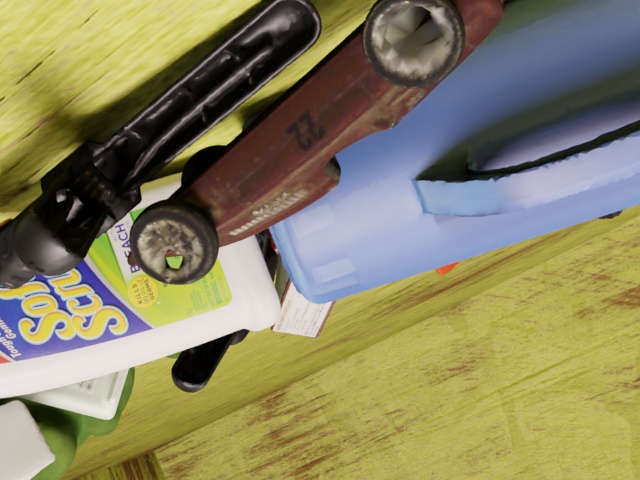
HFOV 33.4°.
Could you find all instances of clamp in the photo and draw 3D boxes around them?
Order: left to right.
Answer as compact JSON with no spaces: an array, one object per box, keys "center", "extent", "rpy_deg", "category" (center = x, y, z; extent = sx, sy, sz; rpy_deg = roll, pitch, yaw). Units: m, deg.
[{"center":[-0.102,-0.018,0.458],"extent":[0.210,0.036,0.164],"rpy_deg":[-28,-164,46],"category":"clamp"},{"center":[-0.055,0.031,0.747],"extent":[0.120,0.039,0.171],"rpy_deg":[-62,179,13],"category":"clamp"}]

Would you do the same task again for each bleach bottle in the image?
[{"center":[-0.155,0.043,0.578],"extent":[0.250,0.102,0.068],"rpy_deg":[-21,177,-15],"category":"bleach bottle"}]

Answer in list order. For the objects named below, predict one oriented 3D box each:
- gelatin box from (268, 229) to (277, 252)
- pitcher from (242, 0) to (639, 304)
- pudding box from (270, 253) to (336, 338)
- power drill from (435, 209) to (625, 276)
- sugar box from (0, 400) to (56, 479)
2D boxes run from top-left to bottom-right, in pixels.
[{"center":[-0.011,-0.013,0.831],"extent":[0.089,0.030,0.073],"rpy_deg":[-20,170,-20],"category":"gelatin box"},{"center":[0.087,-0.052,0.558],"extent":[0.243,0.145,0.149],"rpy_deg":[-21,156,1],"category":"pitcher"},{"center":[-0.005,0.001,0.689],"extent":[0.039,0.090,0.114],"rpy_deg":[6,151,-7],"category":"pudding box"},{"center":[0.171,-0.038,0.921],"extent":[0.188,0.057,0.184],"rpy_deg":[-27,147,12],"category":"power drill"},{"center":[-0.219,0.147,0.608],"extent":[0.093,0.048,0.176],"rpy_deg":[-29,172,-35],"category":"sugar box"}]
